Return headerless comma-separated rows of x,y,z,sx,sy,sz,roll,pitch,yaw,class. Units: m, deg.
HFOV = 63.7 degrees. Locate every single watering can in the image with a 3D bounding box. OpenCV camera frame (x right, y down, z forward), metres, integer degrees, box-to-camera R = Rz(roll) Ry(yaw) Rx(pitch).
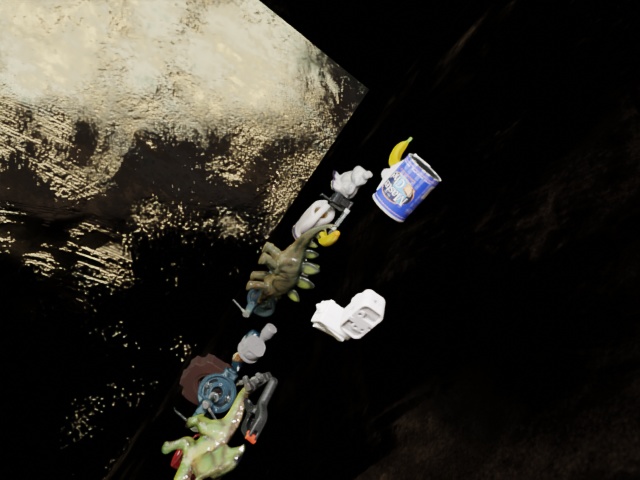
0.006,-0.105,2.084,0.220,0.104,0.354,-47,0,38,watering can

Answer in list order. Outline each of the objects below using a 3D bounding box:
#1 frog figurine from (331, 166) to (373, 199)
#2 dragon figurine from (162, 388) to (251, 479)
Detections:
0.132,-0.223,1.978,0.159,0.121,0.140,-9,20,20,frog figurine
-0.254,0.522,1.307,0.415,0.120,0.243,-43,25,-21,dragon figurine
